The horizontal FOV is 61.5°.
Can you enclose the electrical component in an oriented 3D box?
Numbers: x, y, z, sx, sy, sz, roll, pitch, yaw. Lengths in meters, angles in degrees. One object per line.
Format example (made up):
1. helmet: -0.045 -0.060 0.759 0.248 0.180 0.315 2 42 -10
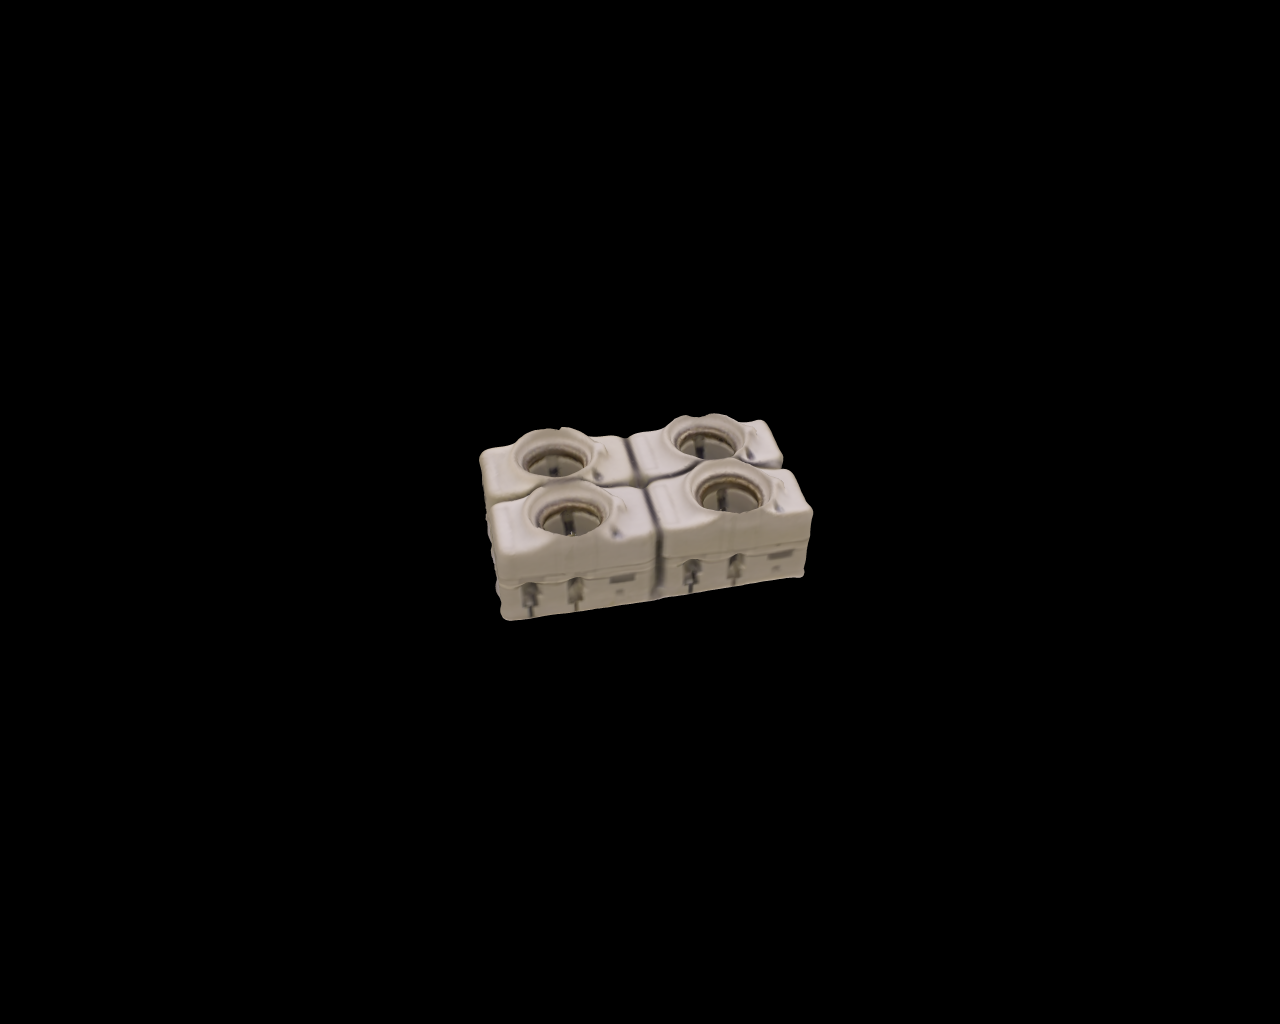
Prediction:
1. electrical component: 0.001 -0.003 0.650 0.186 0.060 0.105 -7 39 -9
